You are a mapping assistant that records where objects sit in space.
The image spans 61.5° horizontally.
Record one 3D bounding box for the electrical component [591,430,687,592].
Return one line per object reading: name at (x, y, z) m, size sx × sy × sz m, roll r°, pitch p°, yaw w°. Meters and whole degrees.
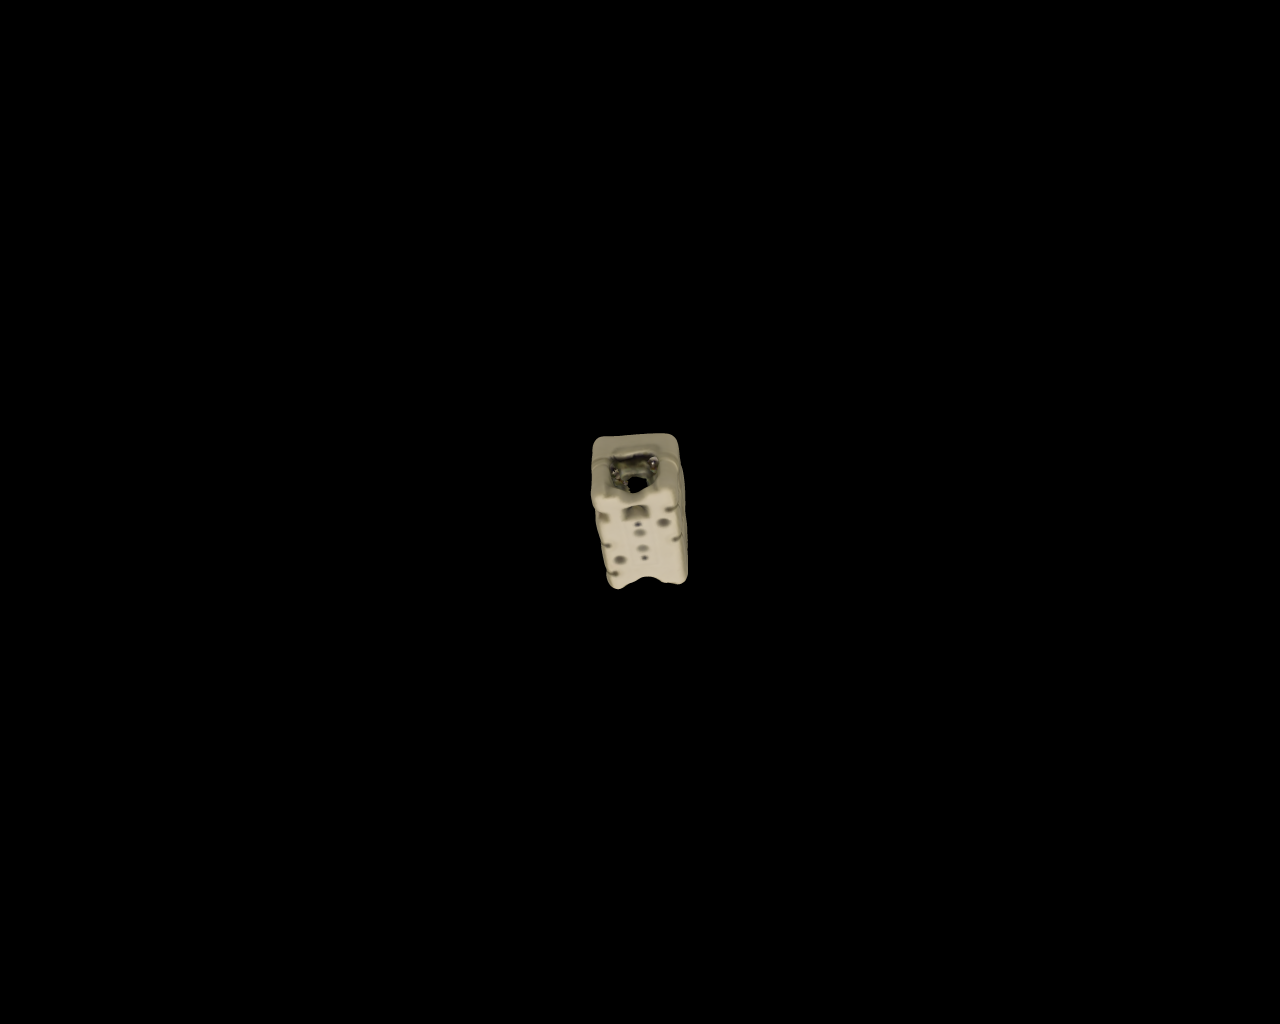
electrical component at (0.001, -0.003, 0.650) m, size 0.050 × 0.056 × 0.089 m, roll -4°, pitch -43°, yaw 4°
